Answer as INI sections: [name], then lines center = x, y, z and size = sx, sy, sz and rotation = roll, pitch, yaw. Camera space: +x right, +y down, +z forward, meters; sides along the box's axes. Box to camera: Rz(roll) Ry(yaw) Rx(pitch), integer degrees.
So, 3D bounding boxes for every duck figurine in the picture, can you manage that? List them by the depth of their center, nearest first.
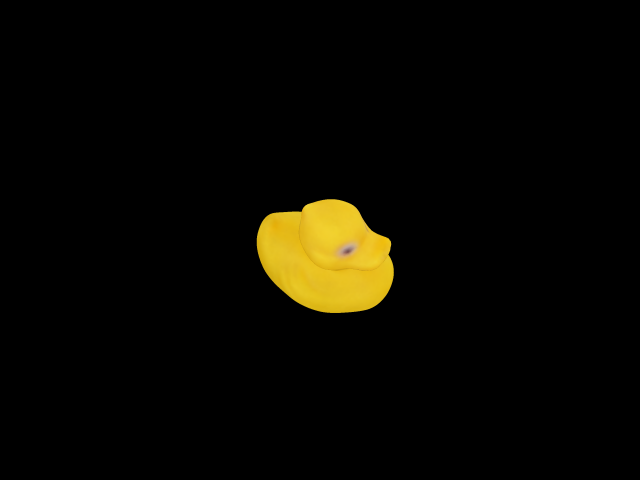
[duck figurine]
center = 0.004, 0.001, 0.400
size = 0.104, 0.086, 0.077
rotation = 22, 65, 11
